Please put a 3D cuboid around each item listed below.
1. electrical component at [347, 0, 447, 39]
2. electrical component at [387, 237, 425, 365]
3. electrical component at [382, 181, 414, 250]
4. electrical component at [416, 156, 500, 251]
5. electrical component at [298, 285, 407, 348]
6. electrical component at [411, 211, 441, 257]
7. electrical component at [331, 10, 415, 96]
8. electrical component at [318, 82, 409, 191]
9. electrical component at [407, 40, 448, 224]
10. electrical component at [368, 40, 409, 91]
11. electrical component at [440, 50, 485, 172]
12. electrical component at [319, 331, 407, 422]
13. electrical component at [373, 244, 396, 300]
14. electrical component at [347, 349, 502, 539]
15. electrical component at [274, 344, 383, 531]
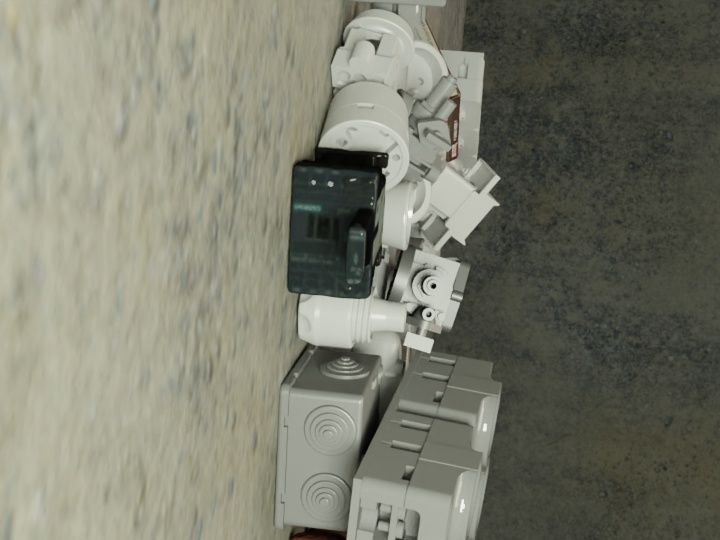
[{"bbox_3d":[0.026,-0.184,0.708,0.047,0.066,0.076,-76,170,-53],"label":"electrical component"},{"bbox_3d":[0.020,0.031,0.883,0.108,0.056,0.108,-55,150,-77],"label":"electrical component"},{"bbox_3d":[0.005,-0.037,0.693,0.045,0.055,0.045,6,90,-84],"label":"electrical component"},{"bbox_3d":[0.074,-0.062,0.904,0.081,0.064,0.042,-50,-152,11],"label":"electrical component"},{"bbox_3d":[-0.004,0.025,0.636,0.043,0.062,0.043,5,90,-84],"label":"electrical component"},{"bbox_3d":[0.045,-0.041,1.023,0.150,0.062,0.089,87,10,-53],"label":"electrical component"},{"bbox_3d":[0.008,-0.133,0.692,0.066,0.048,0.055,85,19,-57],"label":"electrical component"},{"bbox_3d":[0.004,-0.082,0.657,0.047,0.055,0.055,-83,175,-47],"label":"electrical component"},{"bbox_3d":[0.021,-0.099,0.813,0.074,0.052,0.138,-5,-105,65],"label":"electrical component"},{"bbox_3d":[0.014,-0.149,0.755,0.040,0.040,0.078,58,37,-80],"label":"electrical component"},{"bbox_3d":[0.072,-0.146,1.051,0.150,0.089,0.061,81,16,-66],"label":"electrical component"},{"bbox_3d":[-0.001,0.087,0.733,0.053,0.059,0.095,74,22,-73],"label":"electrical component"},{"bbox_3d":[0.000,0.000,0.750,0.081,0.042,0.063,60,40,-78],"label":"electrical component"},{"bbox_3d":[0.042,0.133,0.651,0.186,0.060,0.105,-53,151,-67],"label":"electrical component"},{"bbox_3d":[-0.017,0.099,0.643,0.099,0.048,0.099,-55,149,-75],"label":"electrical component"}]
